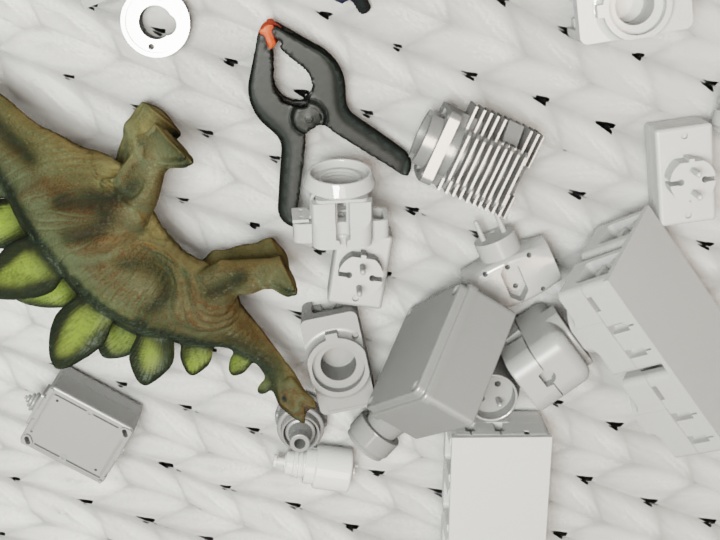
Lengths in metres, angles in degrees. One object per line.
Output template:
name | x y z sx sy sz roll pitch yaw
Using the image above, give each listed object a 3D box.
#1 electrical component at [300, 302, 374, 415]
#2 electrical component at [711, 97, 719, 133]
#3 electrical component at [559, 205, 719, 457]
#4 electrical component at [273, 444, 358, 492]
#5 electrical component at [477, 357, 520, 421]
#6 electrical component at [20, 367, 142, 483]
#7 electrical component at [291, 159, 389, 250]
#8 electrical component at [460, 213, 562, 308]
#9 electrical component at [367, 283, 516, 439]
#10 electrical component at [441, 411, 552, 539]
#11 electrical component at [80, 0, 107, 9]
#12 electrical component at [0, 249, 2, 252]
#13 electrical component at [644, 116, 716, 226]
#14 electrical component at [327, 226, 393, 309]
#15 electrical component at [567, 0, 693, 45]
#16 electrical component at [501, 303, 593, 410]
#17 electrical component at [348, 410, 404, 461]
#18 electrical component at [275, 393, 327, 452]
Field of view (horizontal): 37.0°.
electrical component | -0.019 0.075 0.941 0.050 0.055 0.089 -12 107 2
electrical component | 0.324 -0.135 0.892 0.066 0.048 0.055 28 97 -10
electrical component | 0.253 0.055 0.910 0.060 0.105 0.186 -22 111 46
electrical component | -0.040 0.179 0.981 0.078 0.040 0.040 9 107 -5
electrical component | 0.098 0.109 0.944 0.044 0.077 0.079 43 101 -13
electrical component | -0.250 0.131 0.949 0.096 0.061 0.061 30 104 -10
electrical component | -0.016 -0.054 0.872 0.078 0.058 0.057 -3 120 -5
electrical component | 0.123 -0.012 0.925 0.077 0.043 0.079 -24 107 6
electrical component | 0.067 0.078 0.897 0.056 0.109 0.108 31 66 -13
electrical component | 0.122 0.207 0.983 0.089 0.061 0.150 0 107 -2
electrical component | -0.206 -0.242 0.843 0.066 0.048 0.055 -19 115 5
electrical component | -0.311 -0.005 0.914 0.055 0.048 0.066 -12 108 -6
electrical component | 0.271 -0.078 0.892 0.047 0.075 0.083 -8 108 2
electrical component | 0.000 0.000 0.907 0.047 0.076 0.065 8 107 -4
electrical component | 0.214 -0.212 0.858 0.089 0.055 0.050 -9 107 1
electrical component | 0.158 0.070 0.924 0.059 0.095 0.053 -36 105 9
electrical component | 0.022 0.138 0.968 0.045 0.045 0.055 39 103 -12
electrical component | -0.053 0.141 0.957 0.048 0.062 0.048 0 107 -2
